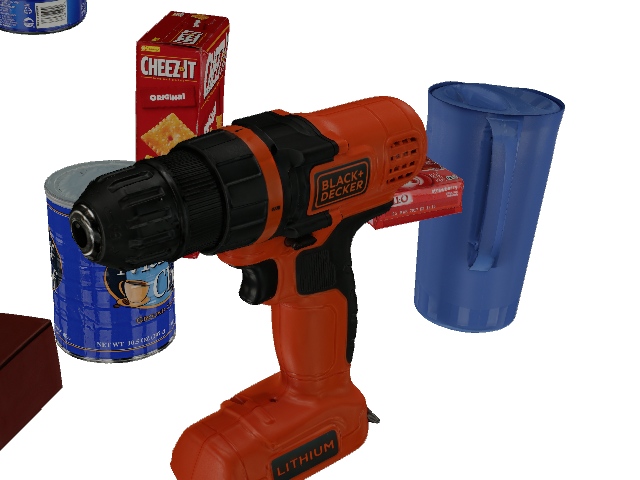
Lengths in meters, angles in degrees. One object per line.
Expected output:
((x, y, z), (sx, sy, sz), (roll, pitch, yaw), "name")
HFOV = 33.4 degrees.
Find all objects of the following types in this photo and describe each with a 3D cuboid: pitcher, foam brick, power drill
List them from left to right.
((-0.206, 0.087, 0.665), (0.053, 0.051, 0.078), (7, 30, 21), "foam brick")
((-0.030, 0.033, 0.495), (0.184, 0.188, 0.057), (-19, 37, -37), "power drill")
((0.160, -0.030, 1.071), (0.148, 0.243, 0.145), (-15, 29, -42), "pitcher")

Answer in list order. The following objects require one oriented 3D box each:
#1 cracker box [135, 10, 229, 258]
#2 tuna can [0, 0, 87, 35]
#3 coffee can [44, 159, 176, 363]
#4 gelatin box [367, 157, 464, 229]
((-0.138, -0.111, 1.085), (0.072, 0.214, 0.164), (6, 22, 1), "cracker box")
((-0.229, -0.196, 0.848), (0.086, 0.034, 0.086), (4, 35, -3), "tuna can")
((-0.172, 0.016, 0.886), (0.103, 0.140, 0.103), (2, 24, -1), "coffee can")
((0.058, -0.042, 0.819), (0.073, 0.030, 0.089), (-10, 24, -18), "gelatin box")
